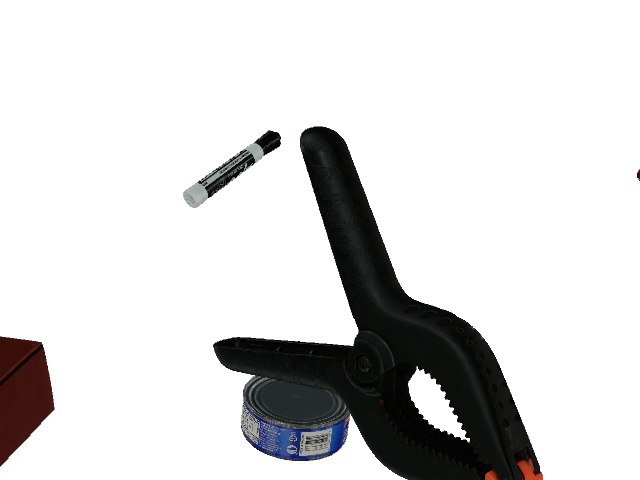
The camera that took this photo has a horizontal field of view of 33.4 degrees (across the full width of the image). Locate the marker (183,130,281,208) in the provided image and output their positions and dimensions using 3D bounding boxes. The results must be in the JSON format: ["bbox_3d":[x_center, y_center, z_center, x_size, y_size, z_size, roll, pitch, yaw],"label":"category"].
[{"bbox_3d":[-0.082,-0.070,1.018,0.121,0.020,0.020,-40,24,-31],"label":"marker"}]

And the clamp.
[{"bbox_3d":[0.033,0.050,0.554,0.210,0.165,0.036,36,32,32],"label":"clamp"}]

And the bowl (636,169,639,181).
[{"bbox_3d":[0.381,-0.033,1.009,0.162,0.055,0.162,-1,20,0],"label":"bowl"}]

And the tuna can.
[{"bbox_3d":[-0.019,0.135,0.833,0.086,0.034,0.086,5,23,-2],"label":"tuna can"}]

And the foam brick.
[{"bbox_3d":[-0.212,0.102,0.667,0.053,0.051,0.078,6,29,21],"label":"foam brick"}]
